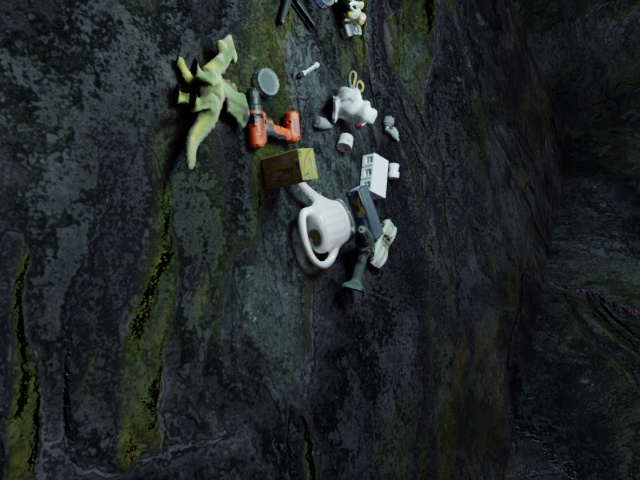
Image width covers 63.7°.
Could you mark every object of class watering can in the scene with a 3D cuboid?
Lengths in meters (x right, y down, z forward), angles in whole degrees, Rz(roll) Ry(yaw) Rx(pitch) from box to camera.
[{"bbox_3d":[0.005,-0.084,1.676,0.103,0.346,0.226,-8,7,42],"label":"watering can"}]

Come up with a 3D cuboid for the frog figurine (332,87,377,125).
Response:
[{"bbox_3d":[0.122,-0.472,1.819,0.159,0.134,0.126,2,38,-2],"label":"frog figurine"}]

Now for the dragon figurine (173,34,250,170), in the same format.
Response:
[{"bbox_3d":[-0.279,-0.377,1.423,0.121,0.413,0.242,-7,-8,39],"label":"dragon figurine"}]
